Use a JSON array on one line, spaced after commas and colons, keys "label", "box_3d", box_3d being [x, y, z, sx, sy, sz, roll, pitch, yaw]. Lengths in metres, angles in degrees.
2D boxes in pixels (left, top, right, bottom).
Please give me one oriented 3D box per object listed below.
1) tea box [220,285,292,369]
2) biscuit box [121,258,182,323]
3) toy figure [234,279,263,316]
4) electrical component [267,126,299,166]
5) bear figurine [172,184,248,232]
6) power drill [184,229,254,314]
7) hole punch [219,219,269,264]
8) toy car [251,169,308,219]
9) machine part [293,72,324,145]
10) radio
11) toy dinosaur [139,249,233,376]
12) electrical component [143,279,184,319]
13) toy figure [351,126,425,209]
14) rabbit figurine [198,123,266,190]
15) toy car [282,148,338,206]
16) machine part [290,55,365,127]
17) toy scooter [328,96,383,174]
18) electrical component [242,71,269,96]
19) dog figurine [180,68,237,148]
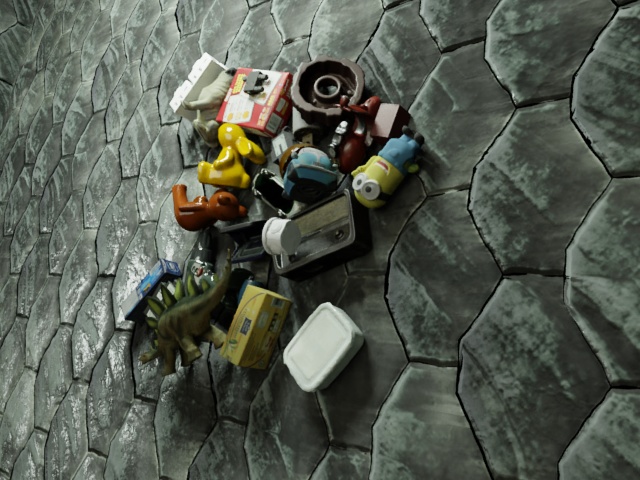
[{"label": "tea box", "box_3d": [-0.142, 0.195, 1.199, 0.068, 0.098, 0.169, 21, 86, 40]}, {"label": "biscuit box", "box_3d": [-0.472, 0.142, 1.504, 0.202, 0.062, 0.059, -46, 51, 16]}, {"label": "toy figure", "box_3d": [-0.174, 0.169, 1.254, 0.058, 0.064, 0.154, 7, 79, 37]}, {"label": "electrical component", "box_3d": [-0.081, -0.215, 1.331, 0.075, 0.047, 0.119, -37, 55, 23]}, {"label": "bear figurine", "box_3d": [-0.290, -0.097, 1.410, 0.196, 0.120, 0.132, -21, 58, 29]}, {"label": "power drill", "box_3d": [-0.265, 0.091, 1.347, 0.208, 0.086, 0.232, 9, 82, 36]}, {"label": "hole punch", "box_3d": [-0.161, -0.001, 1.283, 0.142, 0.116, 0.092, -15, 92, 32]}, {"label": "toy car", "box_3d": [-0.100, -0.107, 1.304, 0.202, 0.056, 0.073, 40, 107, 41]}, {"label": "machine part", "box_3d": [-0.028, -0.327, 1.310, 0.079, 0.079, 0.243, -16, 64, 34]}, {"label": "radio", "box_3d": [-0.002, -0.004, 1.174, 0.230, 0.073, 0.131, -25, 59, 31]}, {"label": "toy dinosaur", "box_3d": [-0.314, 0.185, 1.265, 0.471, 0.105, 0.198, -35, 83, 34]}, {"label": "electrical component", "box_3d": [-0.400, 0.176, 1.438, 0.115, 0.058, 0.134, 39, 100, 38]}, {"label": "toy figure", "box_3d": [0.145, -0.143, 1.106, 0.180, 0.089, 0.082, -50, 37, 2]}, {"label": "rabbit figurine", "box_3d": [-0.231, -0.221, 1.396, 0.163, 0.121, 0.173, 1, 82, 28]}, {"label": "toy car", "box_3d": [-0.021, -0.144, 1.169, 0.161, 0.109, 0.103, 127, 156, -64]}, {"label": "machine part", "box_3d": [0.020, -0.343, 1.243, 0.179, 0.056, 0.179, -1, 69, 3]}, {"label": "toy scooter", "box_3d": [0.068, -0.238, 1.164, 0.075, 0.135, 0.183, 29, 95, 39]}, {"label": "electrical component", "box_3d": [-0.173, -0.406, 1.396, 0.094, 0.021, 0.063, 12, 80, 41]}, {"label": "dog figurine", "box_3d": [-0.277, -0.377, 1.531, 0.190, 0.172, 0.121, -31, 33, -11]}]
